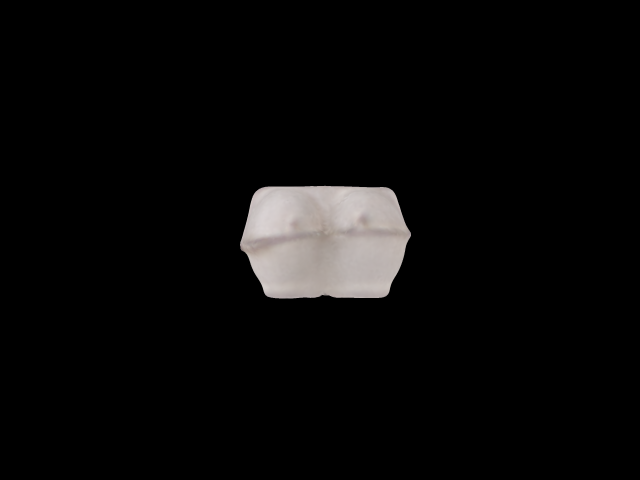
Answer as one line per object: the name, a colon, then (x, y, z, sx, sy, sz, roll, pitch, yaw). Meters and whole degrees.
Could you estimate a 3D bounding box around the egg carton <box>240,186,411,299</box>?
egg carton: (0.004, 0.001, 0.400, 0.107, 0.069, 0.150, 0, 0, 0)
